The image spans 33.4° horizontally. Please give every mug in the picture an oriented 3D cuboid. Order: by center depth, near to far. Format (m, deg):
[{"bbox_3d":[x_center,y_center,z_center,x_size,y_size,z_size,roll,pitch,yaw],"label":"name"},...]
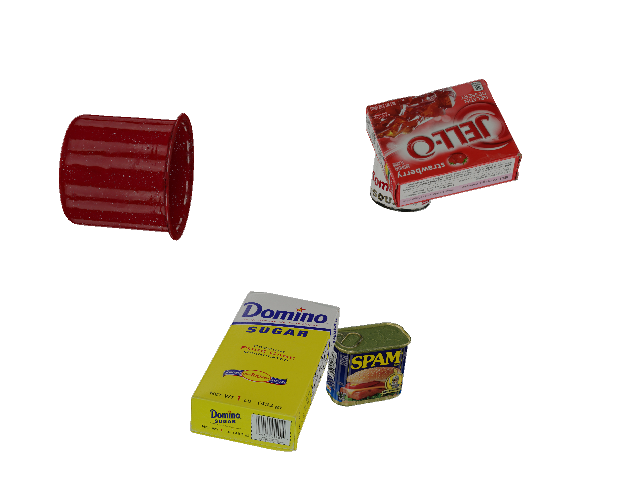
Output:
[{"bbox_3d":[-0.140,-0.051,0.795,0.081,0.093,0.117,4,9,4],"label":"mug"}]

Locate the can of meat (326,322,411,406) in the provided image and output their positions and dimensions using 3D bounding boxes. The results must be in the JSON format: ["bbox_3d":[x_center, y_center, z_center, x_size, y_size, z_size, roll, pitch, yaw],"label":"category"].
[{"bbox_3d":[0.059,0.157,1.353,0.102,0.084,0.057,-5,27,-22],"label":"can of meat"}]

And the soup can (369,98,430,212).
[{"bbox_3d":[0.090,-0.090,1.121,0.068,0.102,0.068,5,29,-3],"label":"soup can"}]

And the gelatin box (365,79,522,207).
[{"bbox_3d":[0.083,-0.067,0.727,0.089,0.073,0.030,-14,-35,-5],"label":"gelatin box"}]

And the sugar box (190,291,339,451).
[{"bbox_3d":[-0.045,0.111,0.957,0.093,0.048,0.176,10,32,8],"label":"sugar box"}]
